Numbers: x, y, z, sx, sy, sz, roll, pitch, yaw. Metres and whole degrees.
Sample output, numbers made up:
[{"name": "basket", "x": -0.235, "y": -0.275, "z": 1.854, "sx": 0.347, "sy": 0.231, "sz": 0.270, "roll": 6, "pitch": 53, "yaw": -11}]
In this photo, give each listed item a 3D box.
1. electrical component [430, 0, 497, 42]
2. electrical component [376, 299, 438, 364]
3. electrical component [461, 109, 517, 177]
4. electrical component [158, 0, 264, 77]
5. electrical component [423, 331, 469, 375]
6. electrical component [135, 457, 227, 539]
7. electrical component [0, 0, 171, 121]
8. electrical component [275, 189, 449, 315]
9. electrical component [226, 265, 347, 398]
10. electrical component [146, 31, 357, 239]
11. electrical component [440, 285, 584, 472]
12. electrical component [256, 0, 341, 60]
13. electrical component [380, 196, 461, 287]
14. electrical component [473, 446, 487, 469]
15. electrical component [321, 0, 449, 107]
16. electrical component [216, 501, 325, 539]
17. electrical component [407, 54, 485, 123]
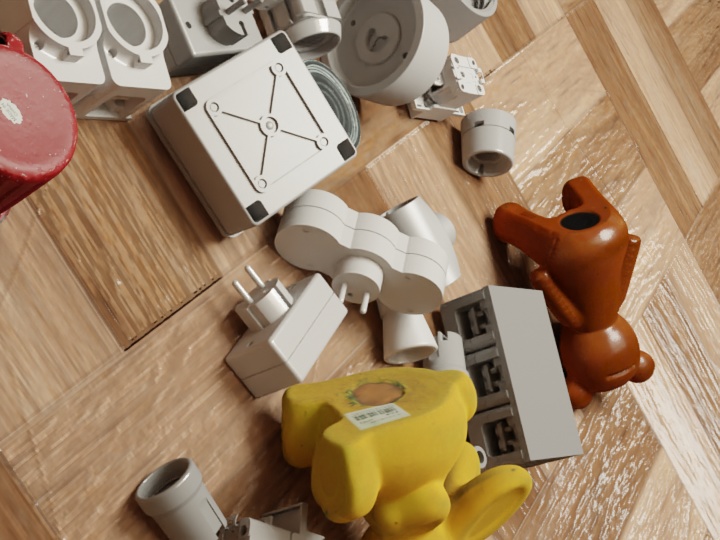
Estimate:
[{"name": "electrical component", "x": 0.098, "y": -0.297, "z": 1.106, "sx": 0.108, "sy": 0.060, "sz": 0.108, "roll": 27, "pitch": 52, "yaw": -40}, {"name": "electrical component", "x": 0.034, "y": 0.039, "z": 0.871, "sx": 0.044, "sy": 0.044, "sz": 0.065, "roll": 12, "pitch": 58, "yaw": -47}, {"name": "electrical component", "x": 0.126, "y": -0.123, "z": 1.055, "sx": 0.055, "sy": 0.055, "sz": 0.047, "roll": 29, "pitch": 54, "yaw": -39}, {"name": "electrical component", "x": -0.103, "y": -0.181, "z": 0.791, "sx": 0.083, "sy": 0.076, "sz": 0.047, "roll": -22, "pitch": 89, "yaw": -53}, {"name": "electrical component", "x": 0.070, "y": 0.079, "z": 0.893, "sx": 0.040, "sy": 0.040, "sz": 0.046, "roll": 30, "pitch": 45, "yaw": -38}, {"name": "electrical component", "x": -0.107, "y": 0.143, "z": 0.647, "sx": 0.046, "sy": 0.040, "sz": 0.040, "roll": 60, "pitch": 37, "yaw": -18}, {"name": "electrical component", "x": -0.198, "y": -0.196, "z": 0.697, "sx": 0.105, "sy": 0.060, "sz": 0.186, "roll": -6, "pitch": 76, "yaw": -52}, {"name": "electrical component", "x": 0.000, "y": 0.000, "z": 0.813, "sx": 0.138, "sy": 0.052, "sz": 0.073, "roll": 25, "pitch": 50, "yaw": -14}, {"name": "electrical component", "x": -0.061, "y": 0.031, "z": 0.752, "sx": 0.075, "sy": 0.047, "sz": 0.083, "roll": 53, "pitch": 39, "yaw": -17}, {"name": "electrical component", "x": -0.076, "y": -0.097, "z": 0.768, "sx": 0.109, "sy": 0.056, "sz": 0.108, "roll": -38, "pitch": 103, "yaw": -30}, {"name": "electrical component", "x": 0.128, "y": 0.096, "z": 0.935, "sx": 0.089, "sy": 0.062, "sz": 0.150, "roll": 6, "pitch": 67, "yaw": -49}, {"name": "electrical component", "x": -0.049, "y": -0.208, "z": 0.887, "sx": 0.078, "sy": 0.058, "sz": 0.057, "roll": -5, "pitch": 72, "yaw": -51}, {"name": "electrical component", "x": 0.057, "y": -0.026, "z": 0.928, "sx": 0.079, "sy": 0.044, "sz": 0.077, "roll": -37, "pitch": 101, "yaw": -52}, {"name": "electrical component", "x": 0.068, "y": 0.151, "z": 0.833, "sx": 0.043, "sy": 0.062, "sz": 0.043, "roll": 27, "pitch": 52, "yaw": -40}, {"name": "electrical component", "x": 0.026, "y": -0.194, "z": 0.932, "sx": 0.060, "sy": 0.108, "sz": 0.108, "roll": 15, "pitch": 60, "yaw": -53}, {"name": "electrical component", "x": -0.061, "y": 0.186, "z": 0.677, "sx": 0.064, "sy": 0.042, "sz": 0.081, "roll": 30, "pitch": 50, "yaw": -36}, {"name": "electrical component", "x": 0.080, "y": -0.172, "z": 1.017, "sx": 0.081, "sy": 0.064, "sz": 0.042, "roll": -3, "pitch": 75, "yaw": -51}]
